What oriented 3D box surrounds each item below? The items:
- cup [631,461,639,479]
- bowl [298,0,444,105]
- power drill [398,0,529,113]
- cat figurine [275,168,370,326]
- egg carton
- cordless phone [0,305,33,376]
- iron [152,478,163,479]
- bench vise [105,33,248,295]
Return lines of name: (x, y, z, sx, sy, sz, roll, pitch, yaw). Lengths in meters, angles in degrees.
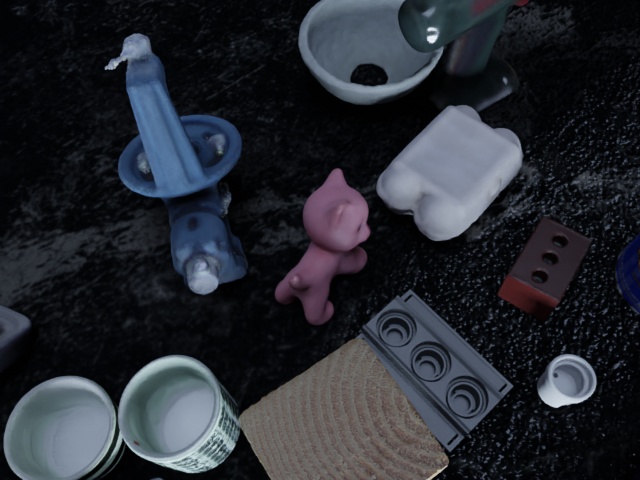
cup: (0.271, 0.204, 0.437, 0.118, 0.095, 0.091, -33, 66, -13)
bowl: (0.060, -0.218, 0.677, 0.167, 0.075, 0.167, -1, 63, 3)
power drill: (0.184, -0.237, 0.605, 0.230, 0.208, 0.075, -31, 65, -12)
cat figurine: (0.005, 0.002, 0.543, 0.067, 0.118, 0.128, 26, 67, 16)
egg carton: (0.138, -0.071, 0.600, 0.107, 0.069, 0.150, 37, 71, 20)
cordless phone: (-0.359, 0.064, 0.493, 0.147, 0.185, 0.094, 14, 64, 11)
iron: (-0.206, 0.282, 0.398, 0.118, 0.141, 0.258, 24, 67, 15)
bench vise: (-0.117, -0.065, 0.527, 0.121, 0.220, 0.207, -31, 65, -12)
